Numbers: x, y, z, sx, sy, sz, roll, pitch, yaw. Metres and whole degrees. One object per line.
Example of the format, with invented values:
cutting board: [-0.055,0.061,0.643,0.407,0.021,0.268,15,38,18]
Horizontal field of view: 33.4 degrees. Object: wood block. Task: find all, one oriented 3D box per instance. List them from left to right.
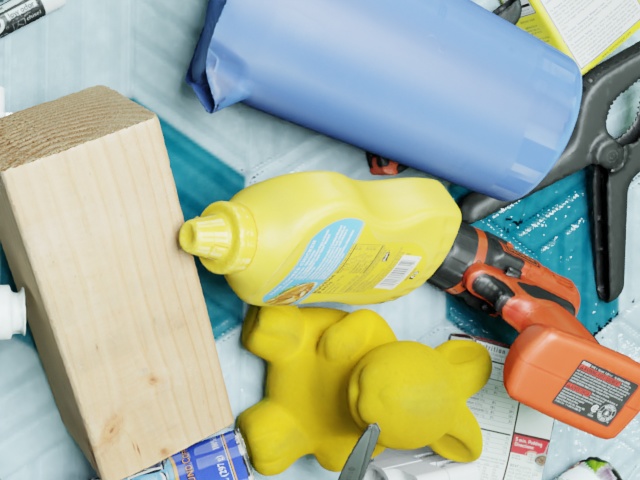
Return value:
wood block: [-0.127,0.026,0.632,0.090,0.091,0.206,-23,119,-23]

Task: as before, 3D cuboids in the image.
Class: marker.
marker: [-0.214,-0.128,0.664,0.121,0.020,0.020,-35,104,-21]

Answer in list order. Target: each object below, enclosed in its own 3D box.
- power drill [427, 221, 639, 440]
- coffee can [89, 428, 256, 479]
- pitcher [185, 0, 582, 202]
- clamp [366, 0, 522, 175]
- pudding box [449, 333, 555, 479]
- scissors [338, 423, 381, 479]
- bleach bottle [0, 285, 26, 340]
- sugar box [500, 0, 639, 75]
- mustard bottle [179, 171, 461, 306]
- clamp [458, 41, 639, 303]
power drill: [0.131,0.047,0.732,0.184,0.188,0.057,23,109,-23]
coffee can: [-0.101,0.187,0.655,0.140,0.103,0.103,-18,98,-8]
pitcher: [0.046,-0.127,0.702,0.242,0.145,0.149,22,112,-13]
clamp: [0.084,-0.126,0.788,0.120,0.039,0.171,12,91,-12]
pudding box: [0.133,0.135,0.815,0.090,0.039,0.113,16,82,-23]
scissors: [0.028,0.177,0.691,0.096,0.202,0.016,21,47,-16]
bleach bottle: [-0.288,0.047,0.571,0.250,0.103,0.068,-2,73,-18]
sugar box: [0.176,-0.219,0.828,0.093,0.048,0.176,-39,103,-18]
mustard bottle: [-0.004,0.000,0.646,0.191,0.096,0.058,1,50,-45]
clamp: [0.223,-0.060,0.833,0.164,0.036,0.210,34,94,-24]
